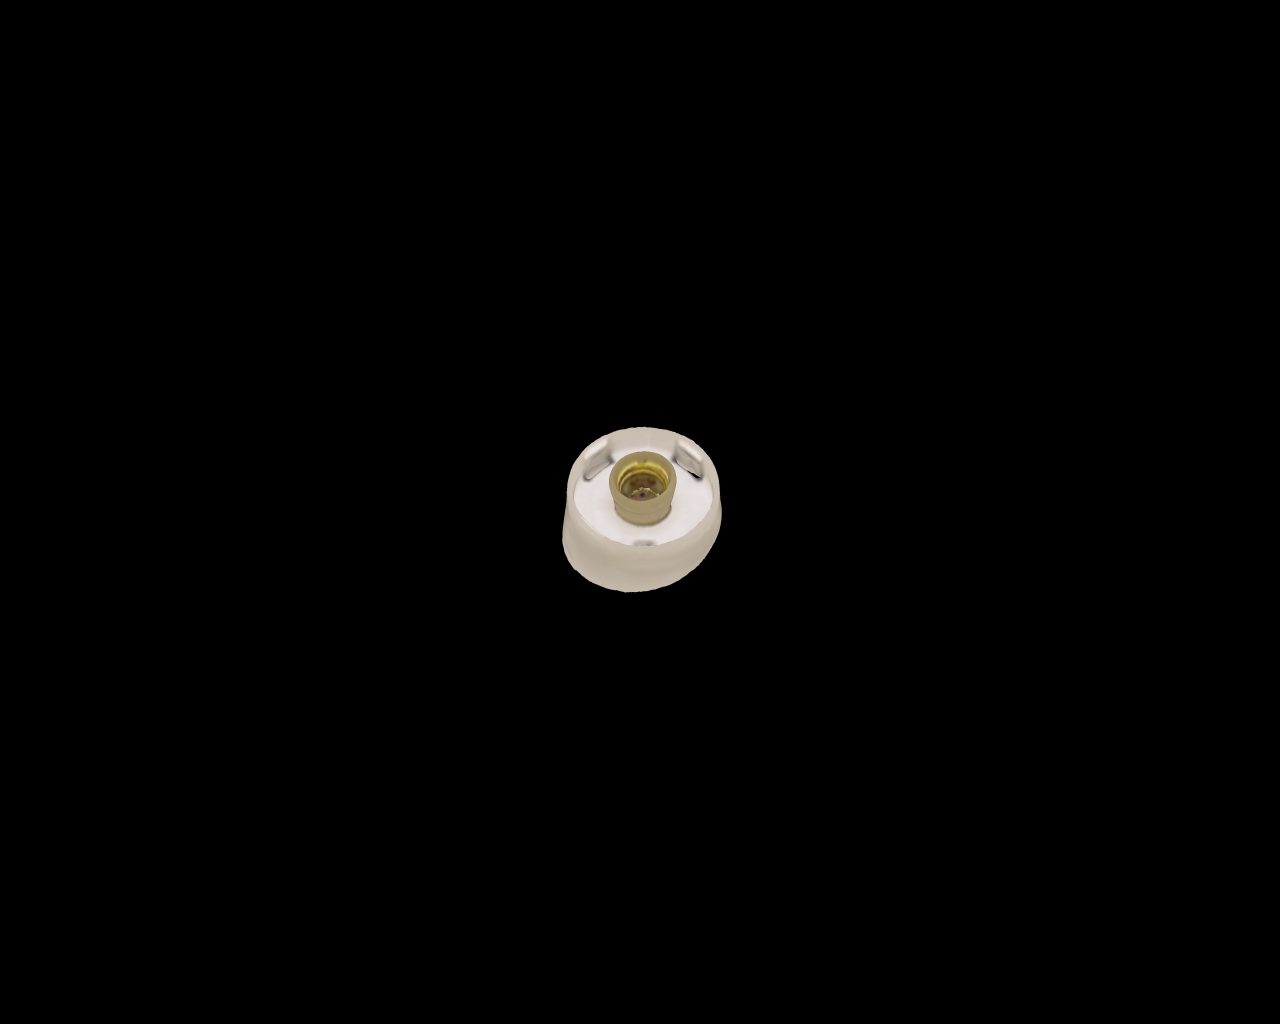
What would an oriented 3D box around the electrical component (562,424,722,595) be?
[{"bbox_3d":[0.001,-0.003,0.650,0.099,0.099,0.064,0,-36,0],"label":"electrical component"}]
